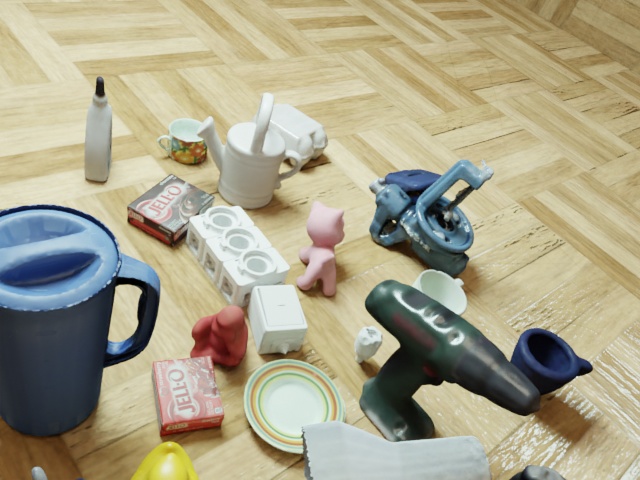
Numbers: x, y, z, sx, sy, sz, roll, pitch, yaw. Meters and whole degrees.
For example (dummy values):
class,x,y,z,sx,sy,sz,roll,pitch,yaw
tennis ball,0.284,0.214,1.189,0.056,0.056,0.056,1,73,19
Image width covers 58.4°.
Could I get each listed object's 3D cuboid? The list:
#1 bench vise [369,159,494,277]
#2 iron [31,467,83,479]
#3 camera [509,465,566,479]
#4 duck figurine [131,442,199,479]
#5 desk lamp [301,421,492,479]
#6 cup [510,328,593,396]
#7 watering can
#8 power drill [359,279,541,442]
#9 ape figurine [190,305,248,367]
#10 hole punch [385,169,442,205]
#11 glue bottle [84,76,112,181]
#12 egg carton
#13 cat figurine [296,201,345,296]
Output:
class,x,y,z,sx,sy,sz,roll,pitch,yaw
bench vise,0.181,-0.055,0.957,0.207,0.220,0.121,20,40,0
iron,-0.173,0.305,0.469,0.257,0.141,0.119,41,44,22
camera,0.221,0.314,0.658,0.136,0.101,0.143,30,41,11
duck figurine,-0.156,0.249,0.582,0.078,0.086,0.104,8,42,-14
desk lamp,0.062,0.261,0.562,0.204,0.213,0.117,5,43,-18
cup,0.326,0.194,0.839,0.118,0.095,0.091,14,41,-8
watering can,-0.116,-0.156,0.962,0.173,0.194,0.100,-2,45,-25
power drill,0.132,0.166,0.700,0.076,0.208,0.229,-22,56,-39
ape figurine,-0.121,0.118,0.736,0.076,0.092,0.077,-23,57,-39
hole punch,0.184,-0.106,1.113,0.109,0.091,0.101,-13,51,-33
glue bottle,-0.349,-0.181,0.907,0.037,0.173,0.078,7,42,-16
egg carton,-0.062,-0.212,1.143,0.150,0.069,0.107,35,42,16
cat figurine,0.008,0.003,0.898,0.067,0.118,0.127,10,41,-12
